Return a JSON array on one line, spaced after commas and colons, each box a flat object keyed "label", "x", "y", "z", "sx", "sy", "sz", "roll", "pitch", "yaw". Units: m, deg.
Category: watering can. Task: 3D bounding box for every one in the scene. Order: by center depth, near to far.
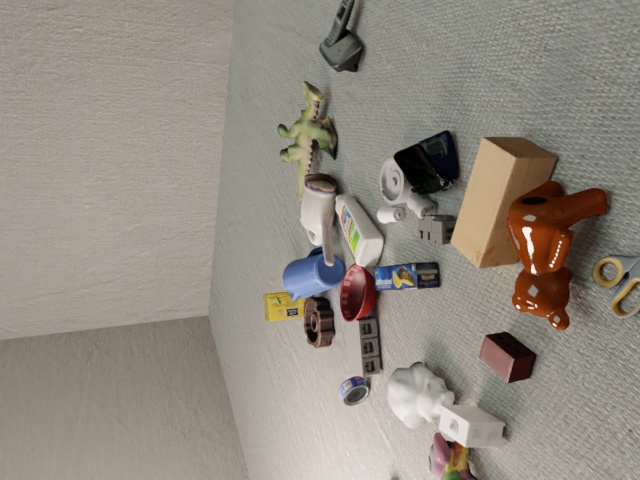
[{"label": "watering can", "x": 0.005, "y": -0.080, "z": 1.585, "sx": 0.353, "sy": 0.104, "sz": 0.220, "roll": -122, "pitch": 35, "yaw": -62}]

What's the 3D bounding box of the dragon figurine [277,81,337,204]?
[{"label": "dragon figurine", "x": -0.027, "y": -0.307, "z": 1.678, "sx": 0.244, "sy": 0.123, "sz": 0.406, "roll": 16, "pitch": 116, "yaw": 58}]

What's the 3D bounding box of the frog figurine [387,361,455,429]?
[{"label": "frog figurine", "x": 0.217, "y": 0.346, "z": 1.122, "sx": 0.160, "sy": 0.122, "sz": 0.137, "roll": -154, "pitch": 82, "yaw": -77}]
